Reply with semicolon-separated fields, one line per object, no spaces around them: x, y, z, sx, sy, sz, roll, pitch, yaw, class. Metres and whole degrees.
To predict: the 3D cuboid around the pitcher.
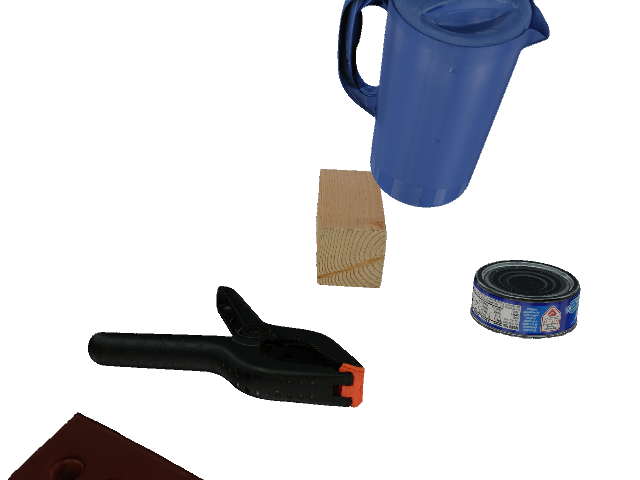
0.105;-0.149;1.039;0.144;0.149;0.243;-25;-31;-24;pitcher

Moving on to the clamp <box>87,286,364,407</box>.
-0.052;0.083;0.838;0.210;0.036;0.164;11;20;26;clamp

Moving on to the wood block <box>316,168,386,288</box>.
0.041;-0.021;1.535;0.091;0.090;0.206;3;27;-2;wood block

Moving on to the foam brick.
-0.084;0.119;0.437;0.078;0.051;0.052;21;45;26;foam brick

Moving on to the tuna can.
0.165;0.046;0.859;0.086;0.034;0.086;1;21;-1;tuna can
